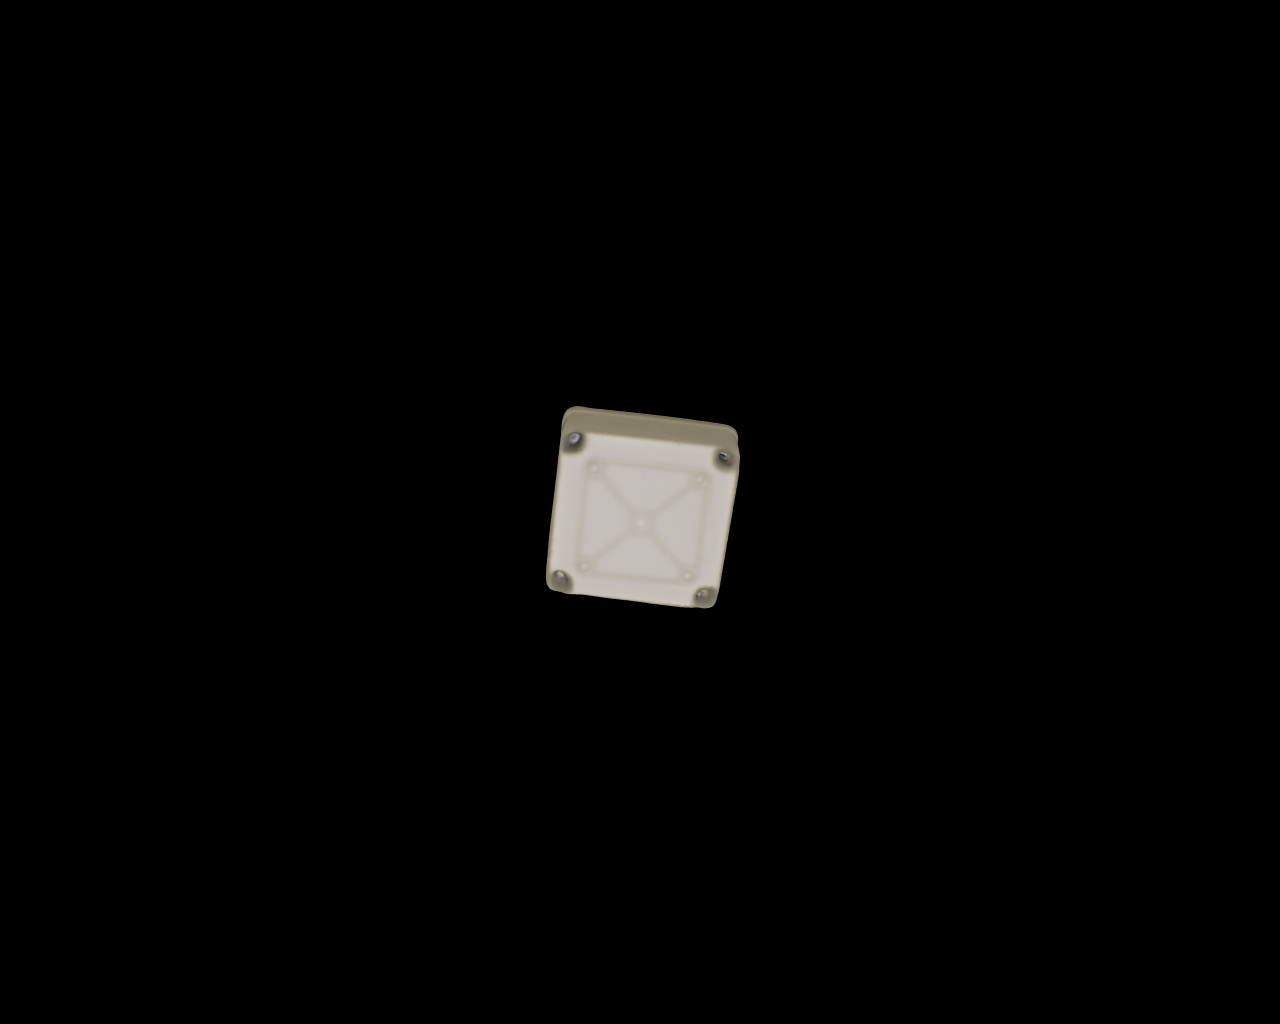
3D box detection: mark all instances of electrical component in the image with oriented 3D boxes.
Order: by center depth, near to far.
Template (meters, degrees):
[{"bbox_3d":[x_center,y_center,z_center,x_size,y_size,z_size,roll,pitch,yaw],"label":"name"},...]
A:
[{"bbox_3d":[0.001,-0.003,0.650,0.109,0.108,0.056,7,20,-2],"label":"electrical component"}]
